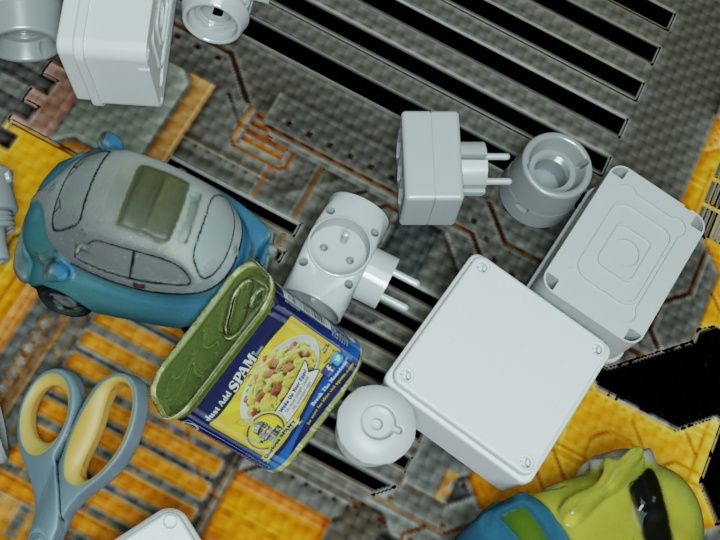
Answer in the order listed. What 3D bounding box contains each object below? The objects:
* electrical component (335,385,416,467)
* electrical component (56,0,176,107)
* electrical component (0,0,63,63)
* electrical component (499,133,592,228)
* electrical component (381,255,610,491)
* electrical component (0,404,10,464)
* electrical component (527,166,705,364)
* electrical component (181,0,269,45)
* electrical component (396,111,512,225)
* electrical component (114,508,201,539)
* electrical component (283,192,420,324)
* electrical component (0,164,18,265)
[{"bbox_3d":[0.006,0.100,0.659,0.048,0.062,0.048,3,69,-9],"label":"electrical component"},{"bbox_3d":[-0.160,-0.173,0.720,0.057,0.078,0.113,4,70,-1],"label":"electrical component"},{"bbox_3d":[-0.227,-0.171,0.723,0.055,0.055,0.047,-5,75,-11],"label":"electrical component"},{"bbox_3d":[0.130,-0.063,0.748,0.055,0.047,0.055,3,70,-9],"label":"electrical component"},{"bbox_3d":[0.084,0.066,0.688,0.109,0.056,0.108,36,68,4],"label":"electrical component"},{"bbox_3d":[-0.259,0.056,0.635,0.074,0.052,0.138,-13,73,-14],"label":"electrical component"},{"bbox_3d":[0.169,-0.002,0.727,0.078,0.057,0.113,34,68,4],"label":"electrical component"},{"bbox_3d":[-0.098,-0.193,0.758,0.066,0.048,0.055,14,61,-4],"label":"electrical component"},{"bbox_3d":[0.066,-0.069,0.736,0.077,0.047,0.065,0,70,-4],"label":"electrical component"},{"bbox_3d":[-0.108,0.201,0.606,0.078,0.057,0.113,-31,78,-19],"label":"electrical component"},{"bbox_3d":[0.000,0.000,0.704,0.079,0.044,0.077,27,68,1],"label":"electrical component"},{"bbox_3d":[-0.237,-0.034,0.677,0.048,0.048,0.062,-16,81,-15],"label":"electrical component"}]
